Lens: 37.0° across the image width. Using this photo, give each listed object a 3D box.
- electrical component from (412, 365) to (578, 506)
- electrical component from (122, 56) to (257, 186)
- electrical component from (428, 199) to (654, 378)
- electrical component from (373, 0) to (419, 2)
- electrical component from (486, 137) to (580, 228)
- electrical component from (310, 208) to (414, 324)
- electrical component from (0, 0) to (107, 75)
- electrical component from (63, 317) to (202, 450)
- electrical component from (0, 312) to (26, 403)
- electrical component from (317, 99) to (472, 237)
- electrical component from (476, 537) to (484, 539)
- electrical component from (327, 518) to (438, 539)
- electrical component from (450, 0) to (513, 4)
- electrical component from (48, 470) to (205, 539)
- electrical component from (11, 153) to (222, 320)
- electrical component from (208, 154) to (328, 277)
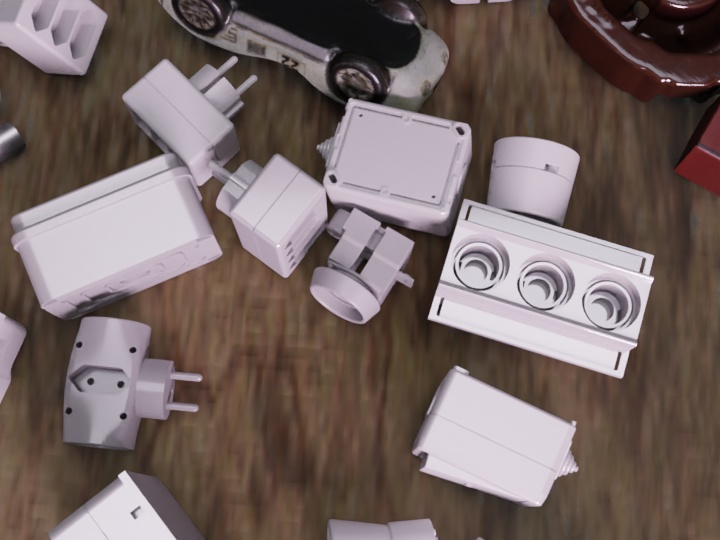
[{"bbox_3d":[0.083,0.108,0.649,0.096,0.061,0.061,25,78,5],"label":"electrical component"},{"bbox_3d":[-0.102,-0.108,0.704,0.077,0.047,0.066,-44,81,-10],"label":"electrical component"},{"bbox_3d":[0.111,0.014,0.671,0.121,0.063,0.078,17,77,3],"label":"electrical component"},{"bbox_3d":[0.029,-0.210,0.736,0.035,0.035,0.061,12,75,2],"label":"electrical component"},{"bbox_3d":[0.110,-0.054,0.692,0.055,0.055,0.047,12,81,2],"label":"electrical component"},{"bbox_3d":[0.000,0.000,0.682,0.066,0.048,0.055,30,71,7],"label":"electrical component"},{"bbox_3d":[-0.222,-0.166,0.712,0.077,0.066,0.047,9,75,31],"label":"electrical component"},{"bbox_3d":[-0.138,0.072,0.665,0.079,0.043,0.077,6,77,0],"label":"electrical component"},{"bbox_3d":[-0.296,0.046,0.659,0.150,0.061,0.089,21,78,4],"label":"electrical component"},{"bbox_3d":[0.019,-0.065,0.692,0.096,0.061,0.061,14,77,10],"label":"electrical component"},{"bbox_3d":[0.117,0.195,0.611,0.073,0.052,0.138,-48,49,-10],"label":"electrical component"},{"bbox_3d":[0.015,0.169,0.646,0.065,0.044,0.044,-4,77,-6],"label":"electrical component"},{"bbox_3d":[0.085,-0.218,0.727,0.078,0.058,0.057,-4,80,-1],"label":"electrical component"},{"bbox_3d":[-0.091,0.207,0.602,0.060,0.105,0.186,-38,80,-8],"label":"electrical component"},{"bbox_3d":[-0.150,-0.020,0.668,0.113,0.078,0.057,-23,81,-6],"label":"electrical component"},{"bbox_3d":[-0.064,-0.043,0.671,0.076,0.083,0.047,36,79,7],"label":"electrical component"}]
